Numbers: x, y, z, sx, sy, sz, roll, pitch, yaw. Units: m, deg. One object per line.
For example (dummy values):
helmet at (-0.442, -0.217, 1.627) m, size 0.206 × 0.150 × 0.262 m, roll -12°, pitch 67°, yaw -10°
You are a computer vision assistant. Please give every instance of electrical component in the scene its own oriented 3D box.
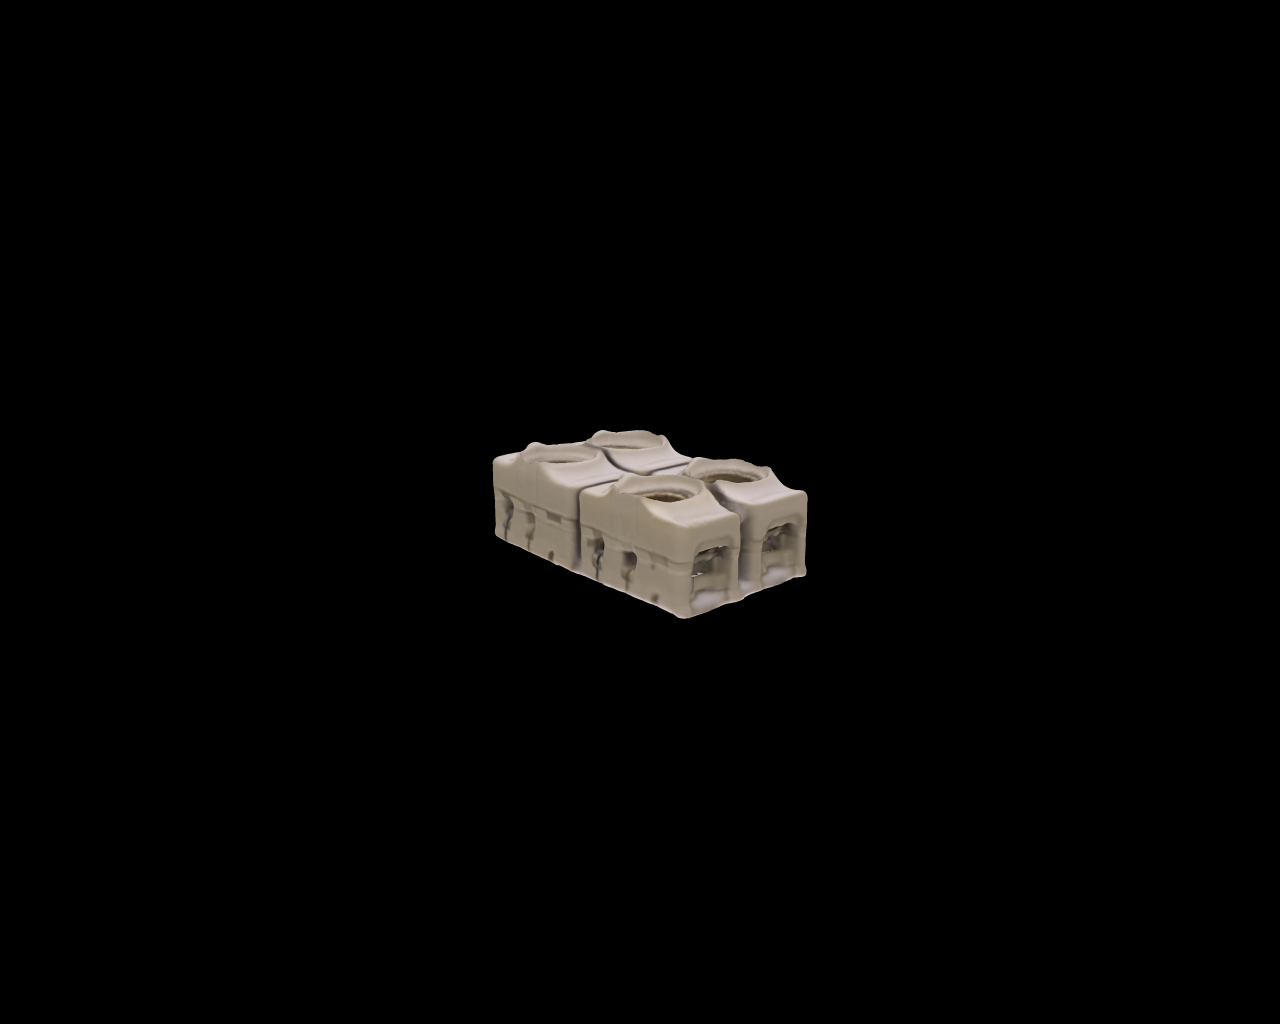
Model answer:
electrical component at (0.001, -0.003, 0.650) m, size 0.105 × 0.060 × 0.186 m, roll -14°, pitch 22°, yaw -38°
